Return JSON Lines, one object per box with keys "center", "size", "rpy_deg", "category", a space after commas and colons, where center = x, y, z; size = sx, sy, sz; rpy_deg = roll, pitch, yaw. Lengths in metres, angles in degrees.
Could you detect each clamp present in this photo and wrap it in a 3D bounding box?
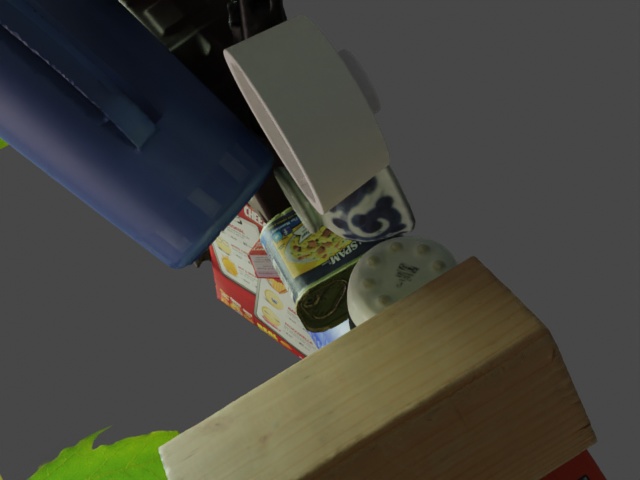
{"center": [-0.042, -0.148, 0.684], "size": [0.171, 0.039, 0.120], "rpy_deg": [105, 149, -73], "category": "clamp"}

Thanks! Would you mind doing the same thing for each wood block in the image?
{"center": [0.030, 0.111, 0.576], "size": [0.090, 0.206, 0.090], "rpy_deg": [61, 176, -32], "category": "wood block"}

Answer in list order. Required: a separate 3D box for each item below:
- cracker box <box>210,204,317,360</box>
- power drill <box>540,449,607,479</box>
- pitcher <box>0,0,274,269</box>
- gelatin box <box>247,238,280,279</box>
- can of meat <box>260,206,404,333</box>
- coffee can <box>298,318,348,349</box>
{"center": [-0.032, 0.022, 1.071], "size": [0.164, 0.072, 0.214], "rpy_deg": [34, 150, 24], "category": "cracker box"}
{"center": [0.116, 0.153, 0.687], "size": [0.184, 0.057, 0.188], "rpy_deg": [57, 166, -1], "category": "power drill"}
{"center": [-0.151, -0.094, 0.719], "size": [0.243, 0.145, 0.149], "rpy_deg": [41, -143, -7], "category": "pitcher"}
{"center": [-0.006, 0.001, 0.904], "size": [0.073, 0.089, 0.030], "rpy_deg": [-56, -44, -47], "category": "gelatin box"}
{"center": [0.013, 0.008, 0.818], "size": [0.084, 0.102, 0.057], "rpy_deg": [59, 178, 38], "category": "can of meat"}
{"center": [0.046, 0.073, 0.890], "size": [0.102, 0.103, 0.140], "rpy_deg": [60, 176, -27], "category": "coffee can"}
